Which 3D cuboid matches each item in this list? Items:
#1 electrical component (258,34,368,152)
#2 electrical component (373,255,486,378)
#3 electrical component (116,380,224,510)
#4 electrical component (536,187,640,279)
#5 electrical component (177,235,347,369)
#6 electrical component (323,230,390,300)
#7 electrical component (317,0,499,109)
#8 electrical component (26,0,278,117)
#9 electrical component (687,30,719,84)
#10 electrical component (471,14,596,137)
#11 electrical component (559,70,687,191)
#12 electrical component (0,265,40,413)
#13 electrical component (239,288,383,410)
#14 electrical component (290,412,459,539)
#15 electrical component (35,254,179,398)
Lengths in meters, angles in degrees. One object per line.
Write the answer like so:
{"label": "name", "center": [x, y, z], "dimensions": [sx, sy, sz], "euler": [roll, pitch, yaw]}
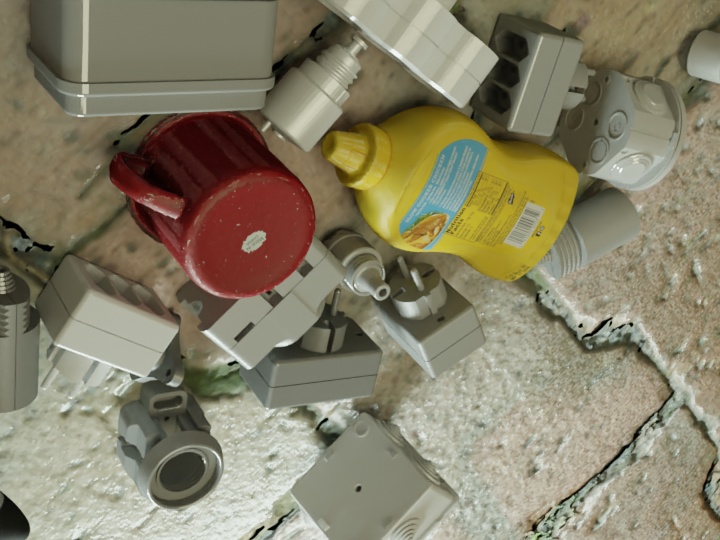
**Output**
{"label": "electrical component", "center": [-0.026, -0.106, 0.635], "dimensions": [0.078, 0.040, 0.040], "euler": [-49, 132, 2]}
{"label": "electrical component", "center": [0.043, 0.022, 0.742], "dimensions": [0.047, 0.066, 0.076], "euler": [-34, 131, -11]}
{"label": "electrical component", "center": [-0.123, 0.118, 0.701], "dimensions": [0.058, 0.057, 0.078], "euler": [-6, 121, -30]}
{"label": "electrical component", "center": [0.164, -0.025, 0.806], "dimensions": [0.081, 0.043, 0.043], "euler": [-27, 129, -16]}
{"label": "electrical component", "center": [-0.059, 0.011, 0.680], "dimensions": [0.089, 0.050, 0.055], "euler": [-45, 132, -2]}
{"label": "electrical component", "center": [0.000, 0.000, 0.703], "dimensions": [0.035, 0.061, 0.035], "euler": [-16, 126, -24]}
{"label": "electrical component", "center": [0.036, -0.160, 0.633], "dimensions": [0.138, 0.052, 0.073], "euler": [30, 99, -41]}
{"label": "electrical component", "center": [-0.106, -0.118, 0.550], "dimensions": [0.113, 0.078, 0.057], "euler": [-7, 119, -29]}
{"label": "electrical component", "center": [0.273, -0.151, 0.783], "dimensions": [0.044, 0.065, 0.044], "euler": [-30, 133, -39]}
{"label": "electrical component", "center": [0.125, -0.127, 0.714], "dimensions": [0.077, 0.047, 0.065], "euler": [2, 116, -32]}
{"label": "electrical component", "center": [0.182, -0.098, 0.749], "dimensions": [0.051, 0.080, 0.080], "euler": [8, 113, -31]}
{"label": "electrical component", "center": [-0.203, 0.035, 0.606], "dimensions": [0.043, 0.043, 0.081], "euler": [-6, 121, -30]}
{"label": "electrical component", "center": [-0.030, 0.046, 0.723], "dimensions": [0.083, 0.047, 0.075], "euler": [-4, 120, -31]}
{"label": "electrical component", "center": [0.009, 0.165, 0.790], "dimensions": [0.099, 0.100, 0.048], "euler": [-47, 144, 1]}
{"label": "electrical component", "center": [-0.160, 0.043, 0.637], "dimensions": [0.066, 0.047, 0.076], "euler": [28, 101, -41]}
